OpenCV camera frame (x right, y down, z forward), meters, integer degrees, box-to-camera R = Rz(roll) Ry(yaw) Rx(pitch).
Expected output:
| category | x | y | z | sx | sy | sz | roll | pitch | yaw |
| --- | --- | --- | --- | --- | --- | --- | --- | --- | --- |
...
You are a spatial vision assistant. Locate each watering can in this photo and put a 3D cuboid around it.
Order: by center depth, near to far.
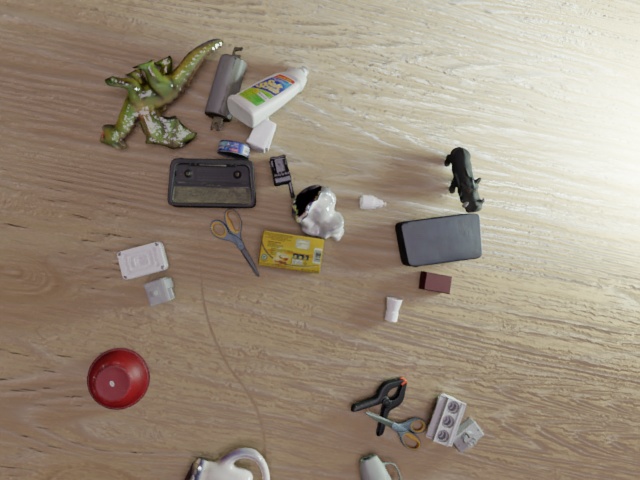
| category | x | y | z | sx | sy | sz | roll | pitch | yaw |
| --- | --- | --- | --- | --- | --- | --- | --- | --- | --- |
| watering can | -0.258 | 0.704 | 1.323 | 0.224 | 0.103 | 0.349 | 16 | 84 | -5 |

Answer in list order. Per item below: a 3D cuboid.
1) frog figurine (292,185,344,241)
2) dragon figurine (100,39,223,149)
| category | x | y | z | sx | sy | sz | roll | pitch | yaw |
| --- | --- | --- | --- | --- | --- | --- | --- | --- | --- |
| frog figurine | 0.004 | -0.072 | 1.422 | 0.157 | 0.123 | 0.139 | 35 | 73 | -40 |
| dragon figurine | -0.414 | -0.367 | 1.391 | 0.411 | 0.123 | 0.241 | -22 | 102 | -3 |
